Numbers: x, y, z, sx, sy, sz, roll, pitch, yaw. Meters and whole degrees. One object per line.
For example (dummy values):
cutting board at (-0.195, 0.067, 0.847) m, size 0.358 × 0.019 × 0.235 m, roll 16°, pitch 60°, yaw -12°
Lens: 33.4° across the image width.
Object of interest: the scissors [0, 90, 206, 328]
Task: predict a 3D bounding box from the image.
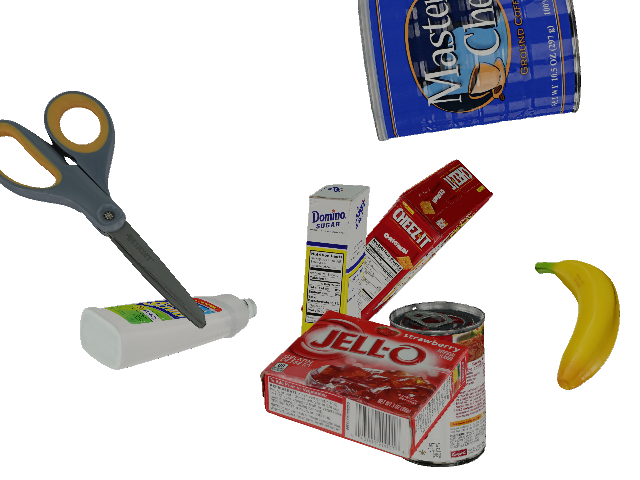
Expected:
scissors at (-0.130, -0.031, 0.692) m, size 0.202 × 0.096 × 0.016 m, roll 31°, pitch -27°, yaw 12°

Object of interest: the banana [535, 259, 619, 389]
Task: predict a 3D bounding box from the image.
banana at (0.247, 0.070, 0.998) m, size 0.070 × 0.037 × 0.197 m, roll -26°, pitch 24°, yaw 18°

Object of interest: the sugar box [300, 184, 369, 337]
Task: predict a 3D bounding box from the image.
sugar box at (0.012, 0.041, 0.967) m, size 0.048 × 0.176 × 0.093 m, roll 3°, pitch 10°, yaw 12°

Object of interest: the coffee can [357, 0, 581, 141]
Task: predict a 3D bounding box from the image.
coffee can at (0.103, -0.130, 0.750) m, size 0.140 × 0.103 × 0.102 m, roll -8°, pitch -1°, yaw 7°

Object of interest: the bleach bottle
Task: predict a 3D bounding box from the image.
bleach bottle at (-0.198, 0.113, 1.475) m, size 0.250 × 0.068 × 0.103 m, roll -11°, pitch 25°, yaw -42°

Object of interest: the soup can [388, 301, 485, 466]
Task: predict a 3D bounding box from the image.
soup can at (0.085, 0.102, 0.766) m, size 0.068 × 0.102 × 0.068 m, roll -3°, pitch 14°, yaw 0°

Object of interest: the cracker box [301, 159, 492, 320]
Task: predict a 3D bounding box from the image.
cracker box at (0.089, 0.013, 1.271) m, size 0.214 × 0.072 × 0.163 m, roll -49°, pitch -8°, yaw 34°

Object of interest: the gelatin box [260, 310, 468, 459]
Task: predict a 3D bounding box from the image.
gelatin box at (0.024, 0.073, 0.570) m, size 0.089 × 0.030 × 0.073 m, roll 14°, pitch 30°, yaw 27°
